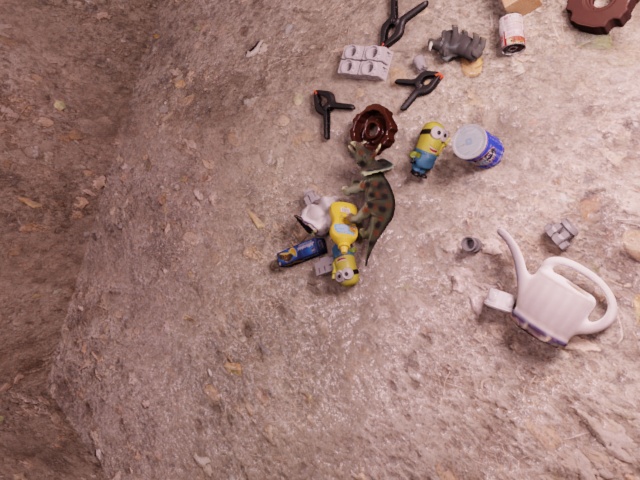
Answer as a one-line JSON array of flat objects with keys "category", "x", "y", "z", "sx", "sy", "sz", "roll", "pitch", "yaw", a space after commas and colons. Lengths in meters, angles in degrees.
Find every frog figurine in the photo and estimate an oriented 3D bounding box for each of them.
[{"category": "frog figurine", "x": 0.006, "y": -0.095, "z": 1.882, "sx": 0.161, "sy": 0.120, "sz": 0.139, "roll": -44, "pitch": 40, "yaw": -17}]

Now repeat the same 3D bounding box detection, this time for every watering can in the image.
[{"category": "watering can", "x": 0.575, "y": 0.135, "z": 1.340, "sx": 0.351, "sy": 0.104, "sz": 0.222, "roll": 35, "pitch": 105, "yaw": 25}]
